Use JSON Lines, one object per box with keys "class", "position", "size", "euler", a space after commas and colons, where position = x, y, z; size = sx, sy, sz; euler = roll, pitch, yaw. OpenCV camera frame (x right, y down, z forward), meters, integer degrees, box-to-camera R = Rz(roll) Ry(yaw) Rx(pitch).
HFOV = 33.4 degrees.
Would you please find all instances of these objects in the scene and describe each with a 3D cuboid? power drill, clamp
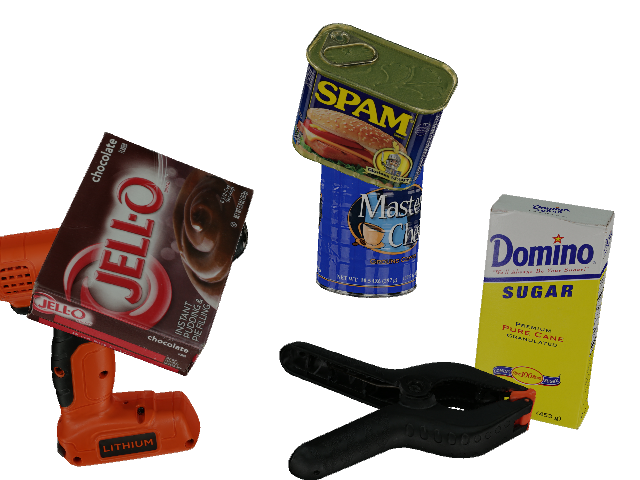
{"class": "power drill", "position": [-0.136, 0.068, 0.775], "size": [0.184, 0.188, 0.057], "euler": [-7, 25, -3]}
{"class": "clamp", "position": [0.053, 0.113, 0.683], "size": [0.171, 0.039, 0.120], "euler": [4, 37, 2]}

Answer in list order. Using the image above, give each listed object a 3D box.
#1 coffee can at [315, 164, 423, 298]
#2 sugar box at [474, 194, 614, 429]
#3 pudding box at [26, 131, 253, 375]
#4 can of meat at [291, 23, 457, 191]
{"class": "coffee can", "position": [0.049, -0.025, 1.059], "size": [0.103, 0.140, 0.103], "euler": [2, 14, -1]}
{"class": "sugar box", "position": [0.177, 0.057, 0.859], "size": [0.093, 0.176, 0.048], "euler": [10, 23, 21]}
{"class": "pudding box", "position": [-0.094, 0.006, 0.571], "size": [0.090, 0.113, 0.039], "euler": [22, -41, -9]}
{"class": "can of meat", "position": [0.034, -0.090, 0.745], "size": [0.102, 0.084, 0.057], "euler": [23, 48, 7]}
